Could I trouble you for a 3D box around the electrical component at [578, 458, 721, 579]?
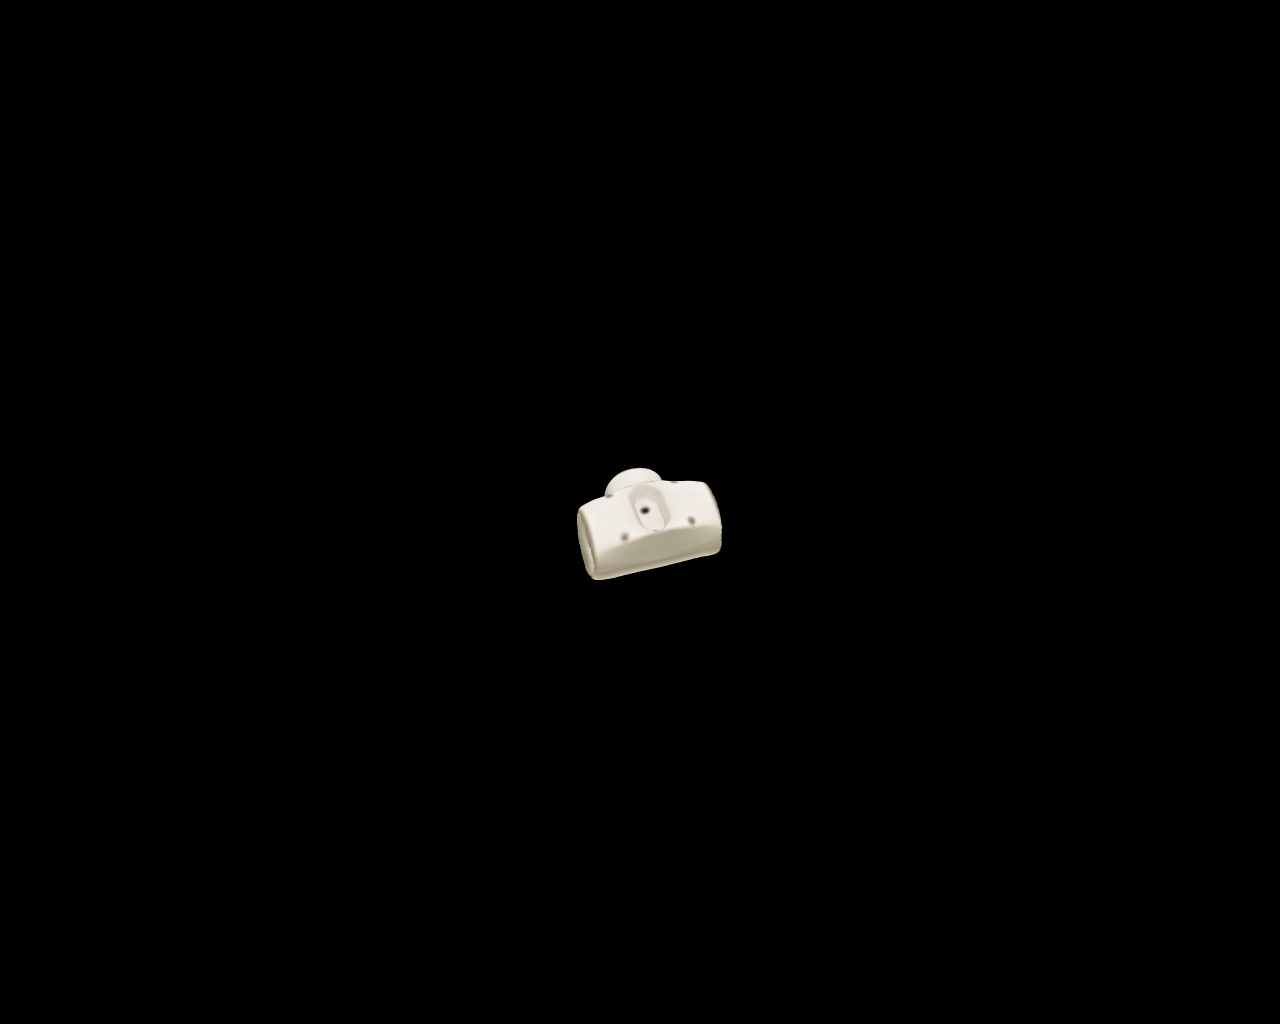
[{"bbox_3d":[0.001,-0.003,0.650,0.077,0.079,0.043,-12,-39,-10],"label":"electrical component"}]
